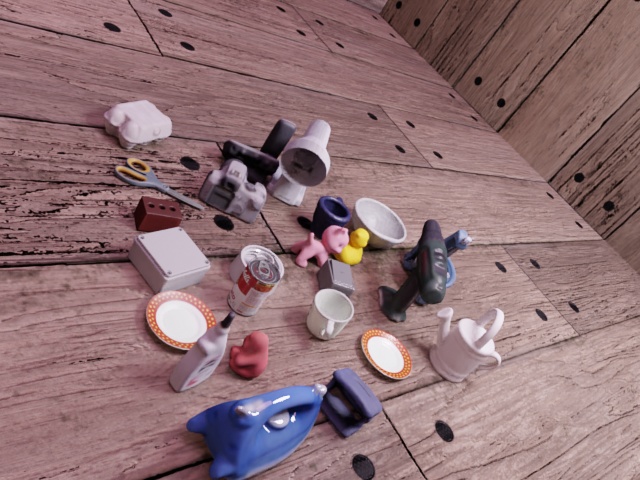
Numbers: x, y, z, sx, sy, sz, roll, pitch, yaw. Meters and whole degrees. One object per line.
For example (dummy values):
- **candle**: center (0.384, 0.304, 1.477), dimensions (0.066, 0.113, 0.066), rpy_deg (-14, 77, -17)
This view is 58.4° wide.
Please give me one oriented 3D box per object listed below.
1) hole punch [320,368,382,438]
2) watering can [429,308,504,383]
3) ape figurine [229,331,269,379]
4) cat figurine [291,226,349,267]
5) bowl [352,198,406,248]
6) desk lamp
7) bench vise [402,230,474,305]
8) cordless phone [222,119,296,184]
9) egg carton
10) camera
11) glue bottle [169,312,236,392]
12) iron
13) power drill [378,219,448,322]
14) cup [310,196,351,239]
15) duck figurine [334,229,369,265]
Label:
- **hole punch**: center (0.061, 0.284, 1.047), dimensions (0.108, 0.091, 0.101), rpy_deg (48, 34, 18)
- **watering can**: center (0.336, 0.223, 1.289), dimensions (0.173, 0.194, 0.101), rpy_deg (24, 34, -18)
- **ape figurine**: center (-0.118, 0.192, 0.994), dimensions (0.076, 0.092, 0.078), rpy_deg (45, 33, 14)
- **cat figurine**: center (0.012, 0.005, 1.336), dimensions (0.128, 0.117, 0.067), rpy_deg (4, 44, -40)
- **bowl**: center (0.147, -0.033, 1.555), dimensions (0.168, 0.074, 0.167), rpy_deg (25, 34, -18)
- **desk lamp**: center (-0.048, -0.193, 1.444), dimensions (0.118, 0.213, 0.203), rpy_deg (29, 33, -11)
- **bench vise**: center (0.296, 0.031, 1.475), dimensions (0.122, 0.219, 0.207), rpy_deg (13, 39, -32)
- **cordless phone**: center (-0.152, -0.245, 1.439), dimensions (0.148, 0.185, 0.094), rpy_deg (19, 36, -25)
- **egg carton**: center (-0.418, -0.267, 1.324), dimensions (0.107, 0.069, 0.151), rpy_deg (41, 32, 8)
- **camera**: center (-0.191, -0.133, 1.337), dimensions (0.143, 0.100, 0.137), rpy_deg (27, 33, -15)
- **glue bottle**: center (-0.173, 0.169, 0.895), dimensions (0.037, 0.173, 0.078), rpy_deg (45, 33, 14)
- **iron**: center (-0.067, 0.271, 0.895), dimensions (0.259, 0.141, 0.118), rpy_deg (-5, 50, -47)
- **power drill**: center (0.225, 0.084, 1.350), dimensions (0.076, 0.208, 0.229), rpy_deg (24, 34, -19)
- **cup**: center (0.020, -0.055, 1.443), dimensions (0.092, 0.095, 0.118), rpy_deg (33, 32, -5)
- **duck figurine**: center (0.084, 0.010, 1.429), dimensions (0.077, 0.086, 0.105), rpy_deg (46, 33, 15)
